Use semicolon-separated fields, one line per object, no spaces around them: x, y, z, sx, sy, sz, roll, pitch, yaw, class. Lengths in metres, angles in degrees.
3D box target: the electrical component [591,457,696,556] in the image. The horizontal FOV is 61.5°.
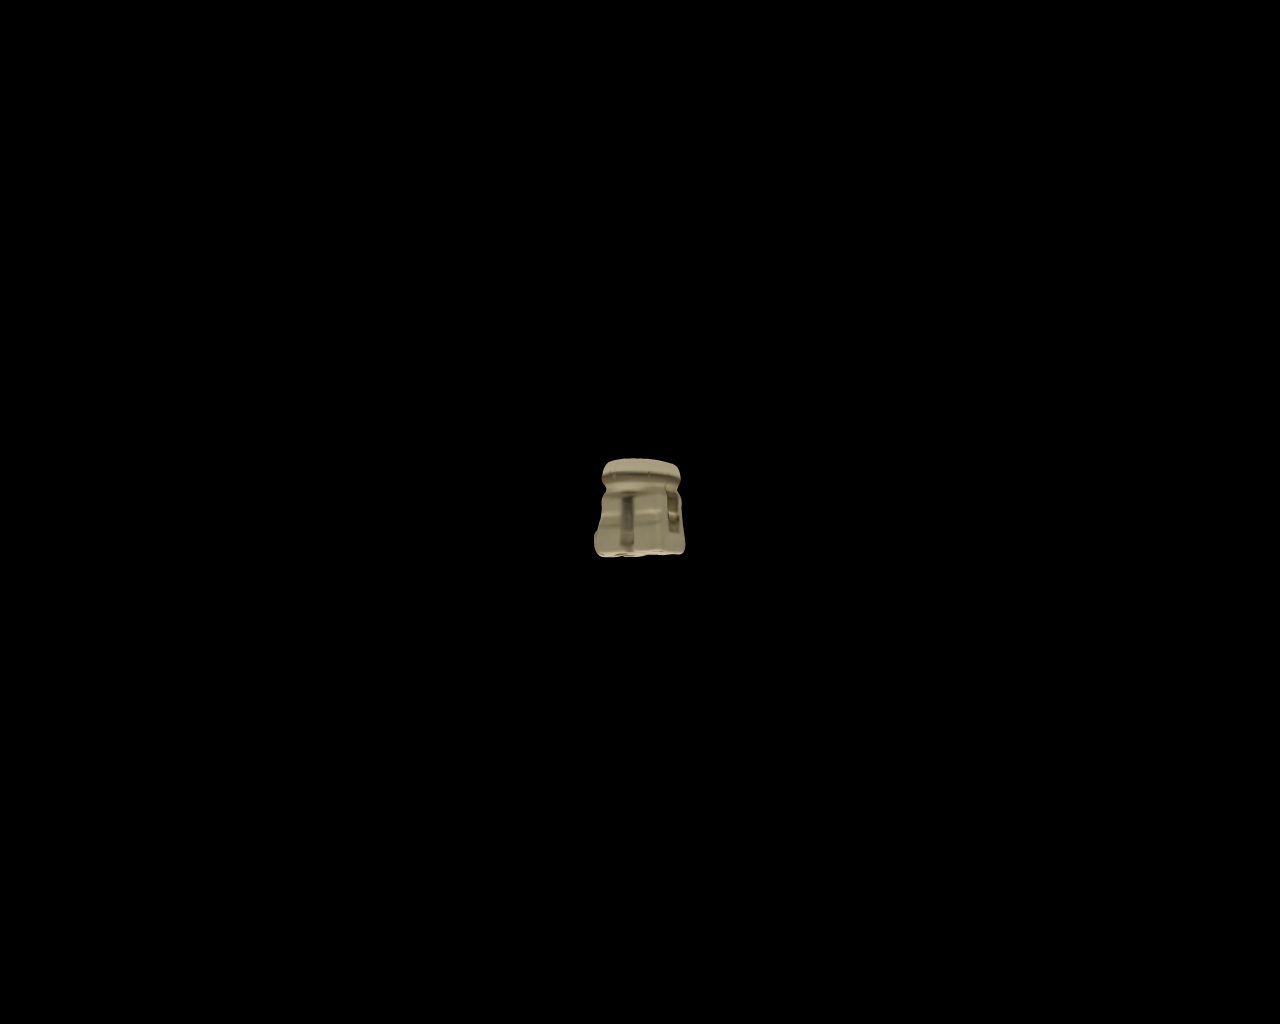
0.001;-0.003;0.650;0.066;0.055;0.048;-3;-7;26;electrical component
